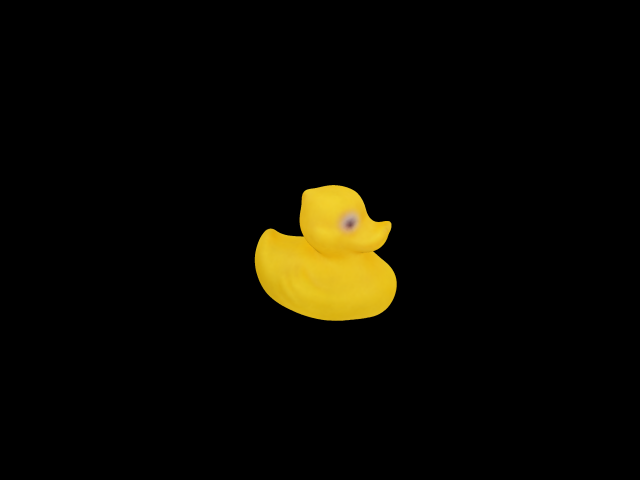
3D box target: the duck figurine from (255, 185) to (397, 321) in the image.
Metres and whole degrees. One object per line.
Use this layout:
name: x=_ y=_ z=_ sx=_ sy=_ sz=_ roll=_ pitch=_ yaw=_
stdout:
duck figurine: x=0.004 y=0.001 z=0.400 sx=0.104 sy=0.086 sz=0.077 roll=11 pitch=36 yaw=16
